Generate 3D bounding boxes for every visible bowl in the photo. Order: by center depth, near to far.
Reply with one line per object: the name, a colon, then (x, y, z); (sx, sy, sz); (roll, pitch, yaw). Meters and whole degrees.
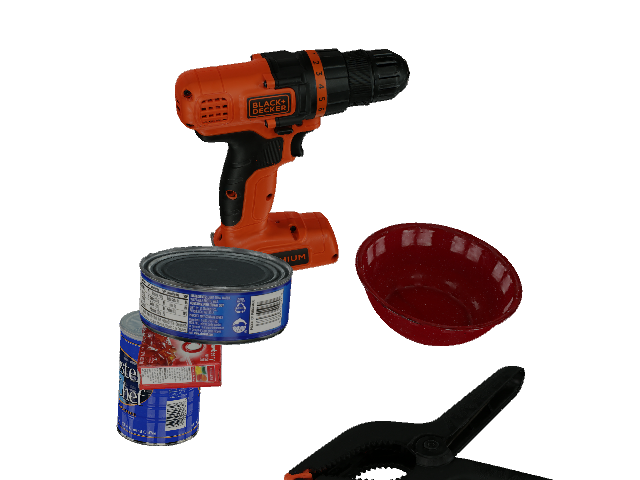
bowl: (0.109, 0.052, 1.027); (0.162, 0.055, 0.162); (7, 36, -5)

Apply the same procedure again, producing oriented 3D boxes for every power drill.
power drill: (-0.021, -0.065, 0.858); (0.184, 0.188, 0.057); (-8, 36, -12)

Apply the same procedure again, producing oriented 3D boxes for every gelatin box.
gelatin box: (-0.126, 0.097, 0.966); (0.073, 0.030, 0.089); (-2, 28, -3)

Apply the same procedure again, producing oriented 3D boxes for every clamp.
clamp: (0.078, 0.147, 0.733); (0.210, 0.036, 0.164); (-6, 28, -5)

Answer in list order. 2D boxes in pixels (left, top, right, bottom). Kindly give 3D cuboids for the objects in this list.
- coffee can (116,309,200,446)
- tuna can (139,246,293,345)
coffee can: (-0.196, 0.165, 1.307); (0.103, 0.140, 0.103); (4, 17, -2)
tuna can: (-0.059, 0.030, 0.602); (0.086, 0.034, 0.086); (4, 14, -1)
